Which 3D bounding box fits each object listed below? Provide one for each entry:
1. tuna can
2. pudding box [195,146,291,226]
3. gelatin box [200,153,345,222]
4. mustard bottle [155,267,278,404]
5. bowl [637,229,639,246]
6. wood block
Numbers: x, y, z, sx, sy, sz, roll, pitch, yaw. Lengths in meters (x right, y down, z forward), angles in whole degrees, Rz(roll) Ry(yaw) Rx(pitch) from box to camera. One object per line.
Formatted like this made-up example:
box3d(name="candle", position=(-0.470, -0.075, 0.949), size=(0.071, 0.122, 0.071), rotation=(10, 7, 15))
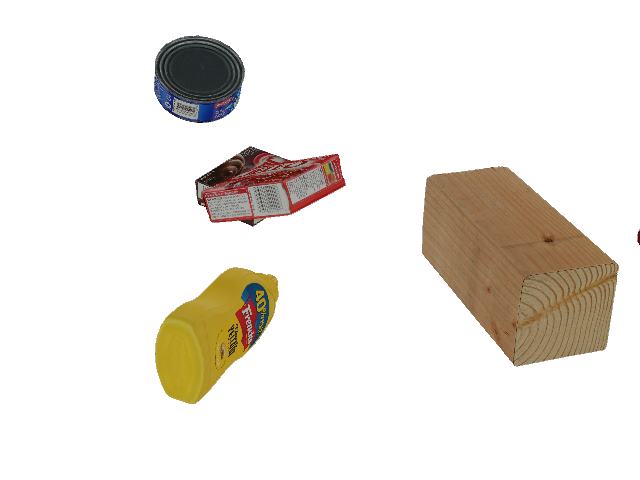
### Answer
box3d(name="tuna can", position=(-0.118, -0.155, 1.031), size=(0.086, 0.086, 0.034), rotation=(0, -34, -13))
box3d(name="pudding box", position=(-0.083, -0.067, 1.298), size=(0.090, 0.039, 0.113), rotation=(21, 40, 29))
box3d(name="gelatin box", position=(-0.037, -0.041, 0.838), size=(0.089, 0.030, 0.073), rotation=(-4, 17, 40))
box3d(name="mustard bottle", position=(-0.096, 0.082, 1.102), size=(0.058, 0.096, 0.191), rotation=(12, 28, 22))
box3d(name="bowl", position=(0.421, 0.026, 1.146), size=(0.162, 0.055, 0.162), rotation=(-1, 25, 0))
box3d(name="wood block", position=(0.174, 0.016, 0.979), size=(0.090, 0.090, 0.206), rotation=(-8, 29, -15))
